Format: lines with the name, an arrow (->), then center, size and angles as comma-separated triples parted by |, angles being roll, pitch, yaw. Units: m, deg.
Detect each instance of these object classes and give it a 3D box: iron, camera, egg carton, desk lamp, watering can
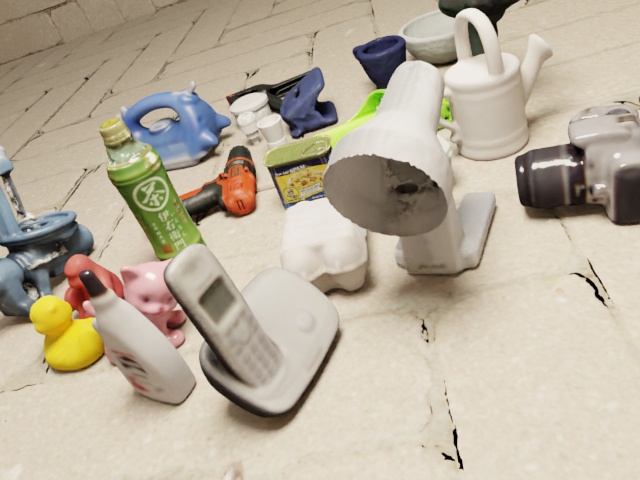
iron -> -0.314, -0.220, 1.115 | 0.257, 0.142, 0.118 | -8, 36, 19
camera -> 0.291, -0.092, 0.644 | 0.136, 0.101, 0.143 | -6, 36, 21
egg carton -> 0.006, 0.002, 0.694 | 0.107, 0.069, 0.150 | -14, 34, 11
desk lamp -> 0.102, -0.063, 0.604 | 0.117, 0.214, 0.203 | 0, 39, 29
watering can -> 0.225, -0.219, 0.773 | 0.173, 0.194, 0.100 | -35, 36, -20

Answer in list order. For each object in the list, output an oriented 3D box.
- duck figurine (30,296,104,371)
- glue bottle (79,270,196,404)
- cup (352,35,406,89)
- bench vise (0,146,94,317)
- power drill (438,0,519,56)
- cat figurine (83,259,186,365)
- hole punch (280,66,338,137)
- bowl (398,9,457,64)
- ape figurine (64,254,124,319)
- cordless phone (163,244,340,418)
duck figurine -> -0.317, 0.108, 0.707 | 0.104, 0.086, 0.078 | 7, 43, 35
glue bottle -> -0.193, 0.096, 0.578 | 0.077, 0.173, 0.037 | 1, 40, 30
cup -> 0.112, -0.319, 1.065 | 0.117, 0.095, 0.092 | 19, 50, 44
bench vise -> -0.430, -0.012, 0.815 | 0.121, 0.220, 0.207 | -15, 34, 10
power drill -> 0.258, -0.312, 0.873 | 0.075, 0.209, 0.229 | -24, 34, -4
cat figurine -> -0.211, 0.073, 0.670 | 0.127, 0.118, 0.067 | -19, 34, 4
hole punch -> -0.028, -0.256, 1.057 | 0.101, 0.091, 0.108 | -18, 34, 5
bowl -> 0.240, -0.391, 1.115 | 0.167, 0.075, 0.167 | -14, 34, 10
ape figurine -> -0.308, 0.059, 0.765 | 0.077, 0.092, 0.076 | 7, 43, 35
cordless phone -> -0.063, 0.061, 0.545 | 0.093, 0.185, 0.148 | 2, 40, 31
